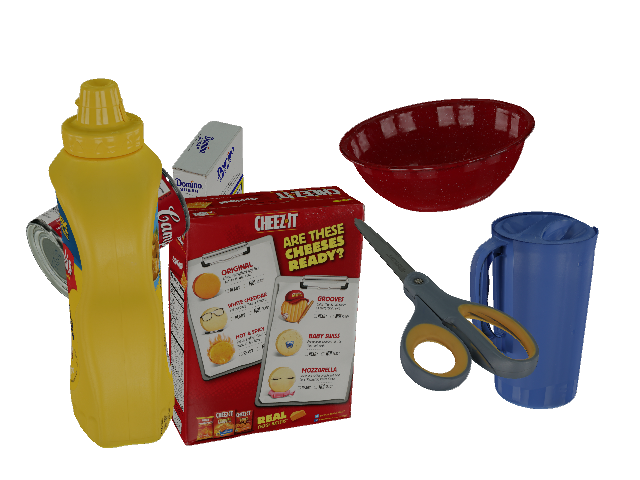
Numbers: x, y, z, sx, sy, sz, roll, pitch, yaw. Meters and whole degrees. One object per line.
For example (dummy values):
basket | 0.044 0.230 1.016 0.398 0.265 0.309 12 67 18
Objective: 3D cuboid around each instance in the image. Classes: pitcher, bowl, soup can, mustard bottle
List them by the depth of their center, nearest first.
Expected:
mustard bottle | -0.111 0.008 0.571 0.058 0.192 0.096 -4 26 -12
soup can | -0.158 -0.010 0.795 0.102 0.068 0.069 -34 19 -30
bowl | 0.100 -0.067 0.891 0.162 0.055 0.162 -9 24 4
pitcher | 0.275 0.092 1.384 0.149 0.243 0.144 5 19 16

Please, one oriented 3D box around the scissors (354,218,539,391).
scissors | 0.058 0.043 0.728 0.096 0.016 0.202 -25 41 -33

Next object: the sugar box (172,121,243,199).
sugar box | -0.118 -0.031 1.142 0.048 0.176 0.093 14 42 15

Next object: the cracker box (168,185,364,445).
cracker box | -0.052 0.065 0.960 0.164 0.214 0.072 -6 21 -22
